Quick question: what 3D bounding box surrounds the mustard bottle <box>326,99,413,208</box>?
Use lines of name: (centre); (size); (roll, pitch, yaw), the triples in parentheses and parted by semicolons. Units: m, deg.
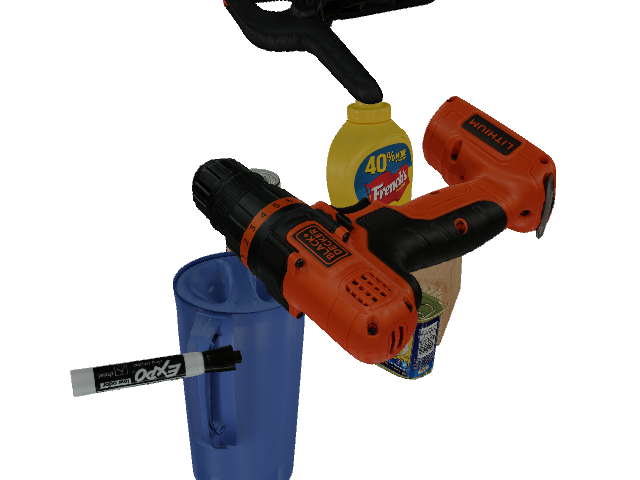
mustard bottle: (0.048, -0.054, 1.008); (0.096, 0.192, 0.058); (-19, 24, -39)

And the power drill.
power drill: (0.036, -0.022, 0.659); (0.187, 0.057, 0.185); (-30, 52, -26)

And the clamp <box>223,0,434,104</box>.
clamp: (0.004, -0.180, 0.828); (0.172, 0.120, 0.039); (29, -27, 20)

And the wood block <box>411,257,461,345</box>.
wood block: (0.156, 0.073, 1.622); (0.091, 0.090, 0.206); (5, 21, 14)

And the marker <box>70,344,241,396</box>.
marker: (-0.116, 0.092, 0.759); (0.121, 0.020, 0.020); (-8, 2, -14)

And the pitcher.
pitcher: (-0.085, 0.146, 1.087); (0.149, 0.243, 0.145); (-11, 28, -24)

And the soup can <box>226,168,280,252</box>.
soup can: (-0.081, -0.027, 1.273); (0.068, 0.102, 0.068); (0, 27, 0)

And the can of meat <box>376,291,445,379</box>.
can of meat: (0.085, 0.098, 1.202); (0.102, 0.084, 0.057); (26, 33, 35)
